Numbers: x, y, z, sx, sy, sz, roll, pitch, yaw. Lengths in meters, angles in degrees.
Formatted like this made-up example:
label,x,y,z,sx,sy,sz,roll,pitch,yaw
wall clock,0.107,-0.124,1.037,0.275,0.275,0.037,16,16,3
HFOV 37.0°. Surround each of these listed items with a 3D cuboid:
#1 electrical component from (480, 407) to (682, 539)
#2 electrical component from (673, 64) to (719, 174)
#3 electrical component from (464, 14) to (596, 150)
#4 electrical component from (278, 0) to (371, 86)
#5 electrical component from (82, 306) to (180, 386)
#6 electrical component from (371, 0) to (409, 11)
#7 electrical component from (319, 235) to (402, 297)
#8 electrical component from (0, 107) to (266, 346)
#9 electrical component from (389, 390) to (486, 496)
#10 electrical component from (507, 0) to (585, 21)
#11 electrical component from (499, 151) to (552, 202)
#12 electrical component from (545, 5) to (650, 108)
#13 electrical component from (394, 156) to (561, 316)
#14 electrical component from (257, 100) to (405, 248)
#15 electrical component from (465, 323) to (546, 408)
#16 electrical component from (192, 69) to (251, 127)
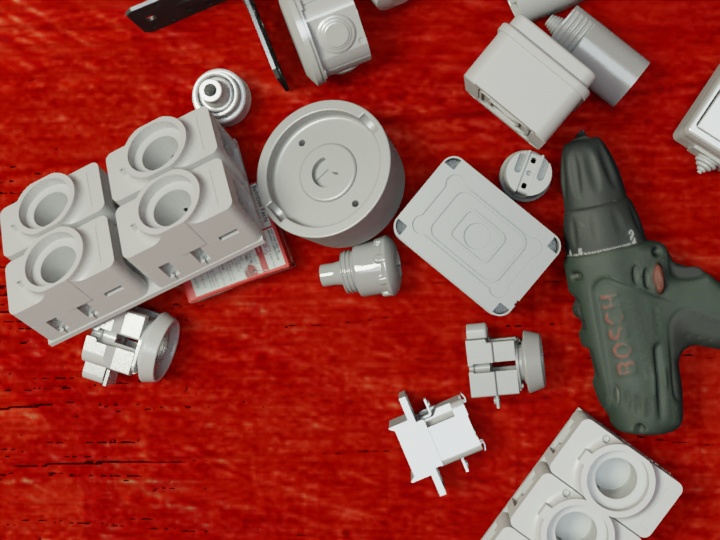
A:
label,x,y,z,sx,sy,sz,roll,pitch,yaw
electrical component,0.162,0.194,0.821,0.089,0.062,0.150,36,94,3
electrical component,0.283,-0.114,0.805,0.062,0.061,0.096,33,93,3
electrical component,0.124,-0.136,0.791,0.078,0.113,0.057,40,97,3
electrical component,-0.028,-0.185,0.820,0.051,0.080,0.080,-21,90,0
electrical component,-0.178,0.055,0.847,0.057,0.058,0.078,17,92,7
electrical component,0.029,-0.240,0.814,0.080,0.080,0.051,-43,83,4
electrical component,0.000,0.000,0.839,0.062,0.048,0.048,-9,91,11
electrical component,-0.177,-0.036,0.811,0.186,0.060,0.105,-25,54,9
electrical component,0.060,0.129,0.838,0.064,0.042,0.081,-23,90,1
electrical component,0.144,-0.239,0.822,0.077,0.043,0.079,-23,89,5
electrical component,0.128,-0.073,0.826,0.040,0.046,0.040,0,91,4
electrical component,0.176,-0.166,0.821,0.081,0.043,0.043,39,94,3
electrical component,0.089,-0.026,0.824,0.113,0.057,0.078,40,94,3
electrical component,-0.017,-0.069,0.825,0.108,0.060,0.108,-6,74,20
electrical component,0.113,0.072,0.831,0.055,0.048,0.066,-6,91,12
electrical component,-0.109,-0.135,0.835,0.043,0.062,0.043,0,91,5
